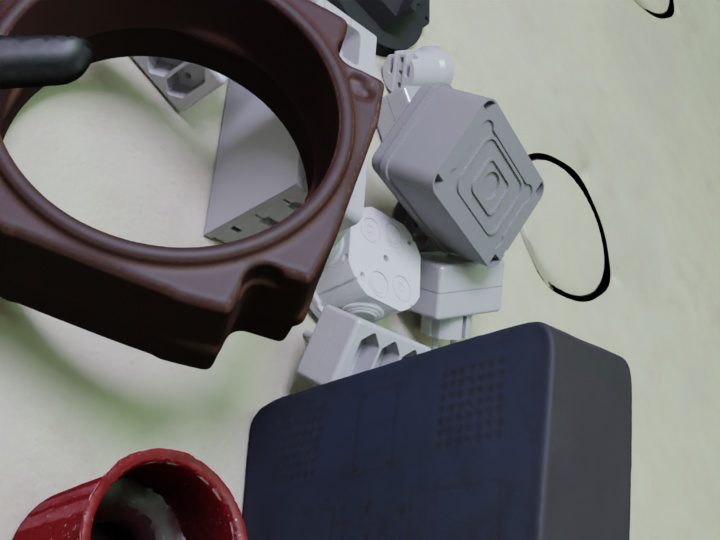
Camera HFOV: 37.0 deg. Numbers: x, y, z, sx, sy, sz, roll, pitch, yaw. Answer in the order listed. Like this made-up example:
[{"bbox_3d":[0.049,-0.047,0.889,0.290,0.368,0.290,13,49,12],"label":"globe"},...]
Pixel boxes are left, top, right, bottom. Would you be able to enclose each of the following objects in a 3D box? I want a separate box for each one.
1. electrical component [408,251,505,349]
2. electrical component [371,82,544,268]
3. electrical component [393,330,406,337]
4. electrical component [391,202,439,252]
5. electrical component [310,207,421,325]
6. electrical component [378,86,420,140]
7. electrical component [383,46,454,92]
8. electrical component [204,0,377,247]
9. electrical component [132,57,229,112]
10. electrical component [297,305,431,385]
[{"bbox_3d":[0.064,0.028,0.784,0.066,0.047,0.076,-6,105,-40],"label":"electrical component"},{"bbox_3d":[0.068,-0.064,0.731,0.078,0.057,0.113,-56,139,-12],"label":"electrical component"},{"bbox_3d":[0.031,0.072,0.734,0.062,0.048,0.048,32,50,-42],"label":"electrical component"},{"bbox_3d":[0.066,-0.035,0.823,0.081,0.043,0.043,0,72,-47],"label":"electrical component"},{"bbox_3d":[0.000,0.000,0.729,0.080,0.051,0.080,23,56,-39],"label":"electrical component"},{"bbox_3d":[0.061,-0.104,0.826,0.047,0.076,0.083,-10,79,-49],"label":"electrical component"},{"bbox_3d":[0.046,-0.160,0.866,0.046,0.040,0.040,-13,82,-45],"label":"electrical component"},{"bbox_3d":[-0.040,-0.088,0.698,0.062,0.089,0.150,28,53,-36],"label":"electrical component"},{"bbox_3d":[-0.111,-0.160,0.689,0.083,0.047,0.075,50,42,-18],"label":"electrical component"},{"bbox_3d":[-0.008,0.053,0.684,0.066,0.077,0.047,25,88,-37],"label":"electrical component"}]
